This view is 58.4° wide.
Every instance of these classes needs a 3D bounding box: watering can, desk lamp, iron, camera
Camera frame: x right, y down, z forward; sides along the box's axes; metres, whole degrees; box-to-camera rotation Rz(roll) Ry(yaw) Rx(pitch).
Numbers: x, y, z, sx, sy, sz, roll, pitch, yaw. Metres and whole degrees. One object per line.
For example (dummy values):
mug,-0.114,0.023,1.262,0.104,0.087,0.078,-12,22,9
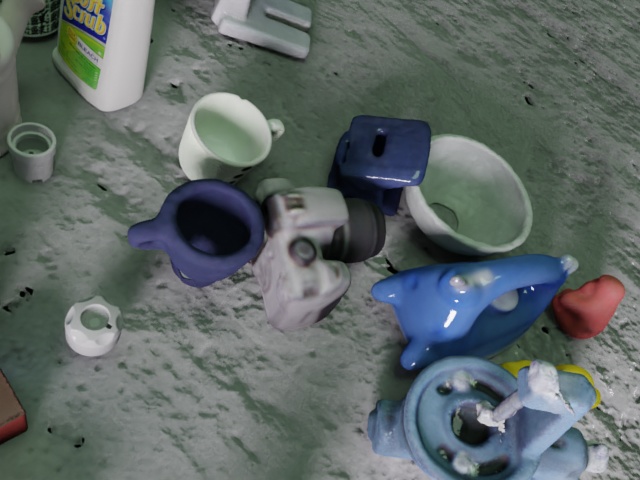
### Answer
watering can,-0.307,-0.165,0.479,0.101,0.194,0.173,16,55,-15
desk lamp,-0.074,-0.357,0.690,0.204,0.213,0.118,13,56,-17
iron,0.192,0.052,0.609,0.259,0.141,0.118,-10,65,-29
camera,0.005,0.002,0.579,0.137,0.100,0.143,-4,63,-27

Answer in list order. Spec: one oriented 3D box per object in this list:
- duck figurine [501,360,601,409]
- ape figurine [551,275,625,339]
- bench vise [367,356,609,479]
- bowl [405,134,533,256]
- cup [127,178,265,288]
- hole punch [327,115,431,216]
duck figurine,0.243,0.157,0.604,0.105,0.086,0.077,23,54,-10
ape figurine,0.328,0.073,0.690,0.078,0.092,0.076,12,57,-18
bench vise,0.171,0.149,0.491,0.208,0.219,0.121,2,60,-24
bowl,0.168,-0.043,0.698,0.168,0.074,0.167,12,57,-18
cup,-0.118,0.006,0.524,0.118,0.095,0.091,-9,65,-29
hole punch,0.069,-0.097,0.675,0.101,0.091,0.108,22,54,-11
